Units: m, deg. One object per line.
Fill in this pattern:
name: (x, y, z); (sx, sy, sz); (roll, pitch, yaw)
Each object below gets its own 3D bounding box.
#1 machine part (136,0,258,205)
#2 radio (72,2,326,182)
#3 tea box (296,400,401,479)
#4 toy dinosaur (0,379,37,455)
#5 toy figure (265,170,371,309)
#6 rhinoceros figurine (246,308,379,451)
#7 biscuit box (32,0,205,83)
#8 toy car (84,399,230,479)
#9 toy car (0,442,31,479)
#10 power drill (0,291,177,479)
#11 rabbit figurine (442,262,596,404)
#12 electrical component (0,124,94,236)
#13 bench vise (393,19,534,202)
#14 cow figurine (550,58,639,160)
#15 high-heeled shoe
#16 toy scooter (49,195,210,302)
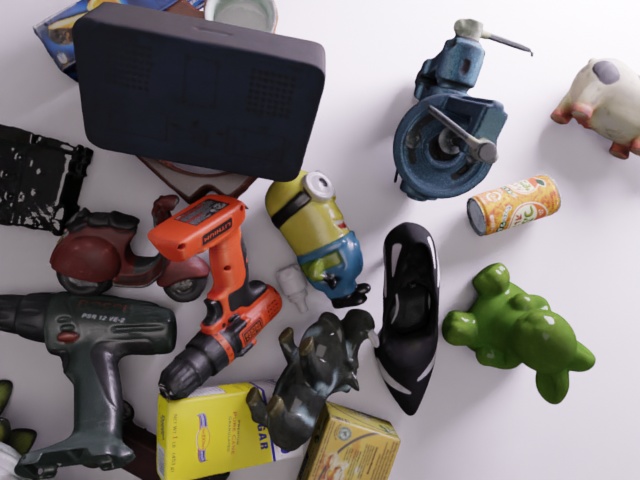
machine part: (-0.133, -0.158, 0.639); (0.201, 0.087, 0.201); (43, 87, -3)
radio: (-0.115, -0.143, 0.537); (0.230, 0.073, 0.131); (10, 125, -4)
tea box: (0.025, 0.303, 0.675); (0.098, 0.068, 0.169); (21, 89, -6)
toy dinosaur: (-0.476, 0.227, 0.614); (0.471, 0.105, 0.198); (32, 81, -14)
toy figure: (-0.002, -0.001, 0.659); (0.089, 0.082, 0.180); (-23, 96, -6)
rhinoceros figurine: (0.000, 0.156, 0.635); (0.112, 0.073, 0.190); (47, 63, -20)
biscuit box: (-0.228, -0.268, 0.639); (0.203, 0.063, 0.059); (-33, 96, -3)
toy car: (-0.202, 0.268, 0.661); (0.202, 0.053, 0.089); (31, 104, -6)
toy car: (-0.314, 0.288, 0.584); (0.056, 0.074, 0.201); (-42, 115, -17)
power drill: (-0.282, 0.153, 0.605); (0.232, 0.086, 0.207); (0, 50, -12)
rabbit figurine: (0.243, 0.122, 0.639); (0.159, 0.170, 0.121); (44, 88, -4)
electrical component: (-0.353, -0.073, 0.636); (0.134, 0.058, 0.114); (12, 88, -6)
bench vise: (0.157, -0.137, 0.600); (0.129, 0.241, 0.223); (25, 105, -9)
cow figurine: (0.418, -0.171, 0.694); (0.195, 0.085, 0.127); (26, 95, -5)
high-heeled shoe: (0.113, 0.102, 0.639); (0.086, 0.145, 0.248); (-8, 91, -4)
toy scooter: (-0.219, 0.003, 0.626); (0.184, 0.075, 0.135); (7, 120, -9)
